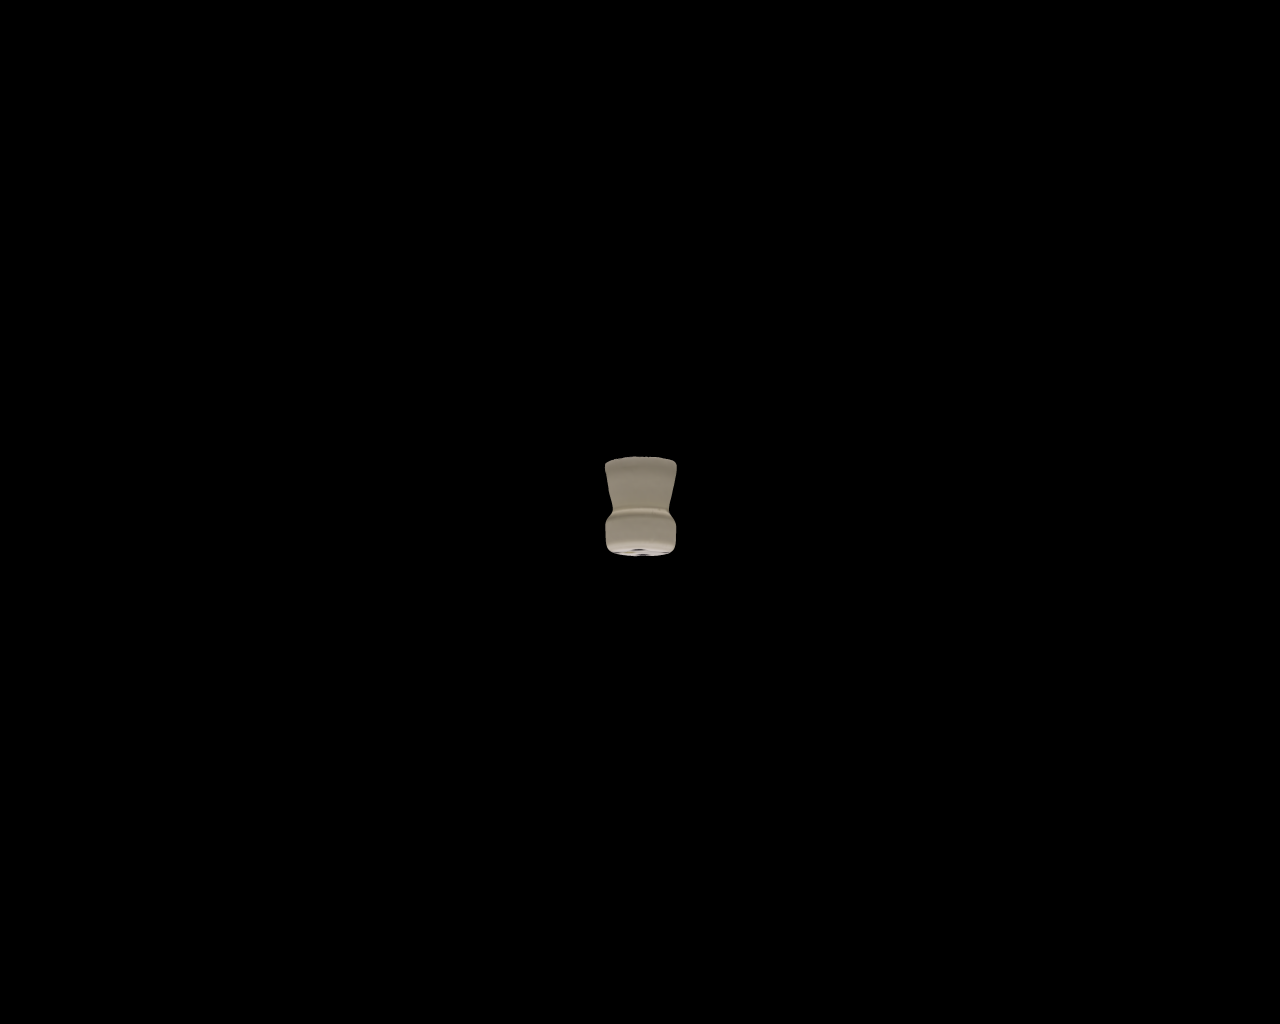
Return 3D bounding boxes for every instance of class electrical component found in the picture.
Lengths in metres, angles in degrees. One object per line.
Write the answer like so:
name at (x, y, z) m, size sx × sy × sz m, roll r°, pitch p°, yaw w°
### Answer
electrical component at (0.001, -0.003, 0.650) m, size 0.045 × 0.055 × 0.045 m, roll 0°, pitch -9°, yaw 0°
